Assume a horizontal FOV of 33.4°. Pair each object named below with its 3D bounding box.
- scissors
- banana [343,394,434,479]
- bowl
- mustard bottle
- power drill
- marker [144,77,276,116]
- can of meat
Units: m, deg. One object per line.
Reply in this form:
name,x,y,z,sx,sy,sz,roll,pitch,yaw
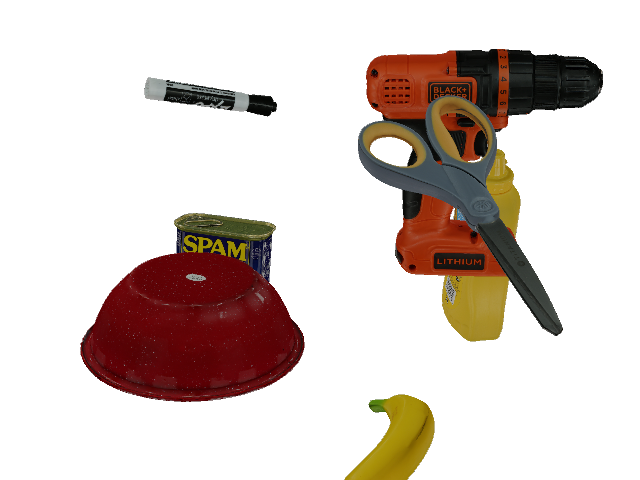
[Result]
scissors,0.074,-0.019,0.624,0.096,0.016,0.201,-4,44,0
banana,0.057,0.171,0.875,0.070,0.037,0.197,-30,6,20
bowl,-0.091,0.051,0.765,0.162,0.055,0.162,2,23,-1
mustard bottle,0.157,-0.002,1.034,0.058,0.192,0.096,-3,35,-6
power drill,0.130,-0.064,0.870,0.184,0.188,0.057,2,25,7
marker,-0.097,-0.128,0.959,0.121,0.020,0.020,6,-2,-22
can of meat,-0.101,0.023,1.103,0.102,0.084,0.057,8,16,13
